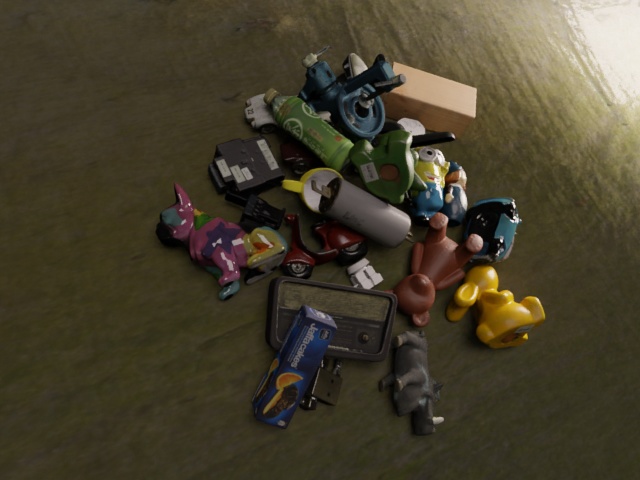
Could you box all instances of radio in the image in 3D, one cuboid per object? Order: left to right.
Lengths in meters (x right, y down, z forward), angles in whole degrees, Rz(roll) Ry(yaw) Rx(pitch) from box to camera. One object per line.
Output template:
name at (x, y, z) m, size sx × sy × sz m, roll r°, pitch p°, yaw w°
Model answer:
radio at (0.017, 0.145, 0.981) m, size 0.230 × 0.073 × 0.131 m, roll 10°, pitch 84°, yaw -11°

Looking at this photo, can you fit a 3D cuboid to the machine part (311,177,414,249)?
machine part at (0.086, -0.050, 1.025) m, size 0.243 × 0.079 × 0.079 m, roll 27°, pitch 62°, yaw -24°

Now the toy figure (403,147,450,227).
toy figure at (0.223, -0.117, 1.162) m, size 0.082 × 0.089 × 0.180 m, roll 19°, pitch 70°, yaw -47°

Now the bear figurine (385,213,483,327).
bear figurine at (0.215, 0.063, 1.062) m, size 0.120 × 0.131 × 0.196 m, roll 36°, pitch 57°, yaw 16°

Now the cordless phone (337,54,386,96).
cordless phone at (0.100, -0.361, 1.170) m, size 0.089 × 0.184 × 0.146 m, roll -4°, pitch 70°, yaw -13°

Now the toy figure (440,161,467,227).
toy figure at (0.297, -0.106, 1.190) m, size 0.058 × 0.064 × 0.154 m, roll 8°, pitch 69°, yaw 4°

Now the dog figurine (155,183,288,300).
dog figurine at (-0.188, -0.015, 0.987) m, size 0.191 × 0.108 × 0.219 m, roll -32°, pitch 77°, yaw -16°

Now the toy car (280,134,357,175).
toy car at (0.011, -0.181, 1.143) m, size 0.202 × 0.053 × 0.089 m, roll -6°, pitch 65°, yaw -22°

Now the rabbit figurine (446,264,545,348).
rabbit figurine at (0.338, 0.130, 1.091) m, size 0.162 × 0.121 × 0.173 m, roll -9°, pitch 57°, yaw -9°

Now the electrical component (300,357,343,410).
electrical component at (-0.003, 0.256, 0.965) m, size 0.078 × 0.045 × 0.102 m, roll 29°, pitch 63°, yaw -35°

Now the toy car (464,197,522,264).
toy car at (0.371, -0.007, 1.145) m, size 0.102 × 0.109 × 0.161 m, roll 44°, pitch 55°, yaw -36°

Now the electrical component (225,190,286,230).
electrical component at (-0.132, -0.052, 1.037) m, size 0.119 × 0.075 × 0.048 m, roll 23°, pitch 63°, yaw -11°

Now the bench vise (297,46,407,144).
bench vise at (0.068, -0.293, 1.058) m, size 0.129 × 0.241 × 0.223 m, roll -33°, pitch 102°, yaw -34°

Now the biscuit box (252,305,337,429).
biscuit box at (-0.044, 0.211, 0.902) m, size 0.063 × 0.059 × 0.202 m, roll 24°, pitch 97°, yaw -15°

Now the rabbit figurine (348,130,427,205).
rabbit figurine at (0.151, -0.153, 1.055) m, size 0.159 × 0.121 × 0.170 m, roll 58°, pitch 27°, yaw -19°

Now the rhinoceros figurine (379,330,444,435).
rhinoceros figurine at (0.173, 0.263, 1.000) m, size 0.112 × 0.073 × 0.190 m, roll 8°, pitch 64°, yaw -25°

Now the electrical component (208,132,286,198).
electrical component at (-0.153, -0.144, 1.079) m, size 0.134 × 0.058 × 0.115 m, roll -21°, pitch 73°, yaw -22°

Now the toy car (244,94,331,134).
toy car at (-0.063, -0.278, 1.160) m, size 0.202 × 0.056 × 0.073 m, roll -8°, pitch 71°, yaw -19°

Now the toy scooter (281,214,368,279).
toy scooter at (-0.002, -0.003, 1.056) m, size 0.184 × 0.075 × 0.135 m, roll -19°, pitch 73°, yaw -17°
